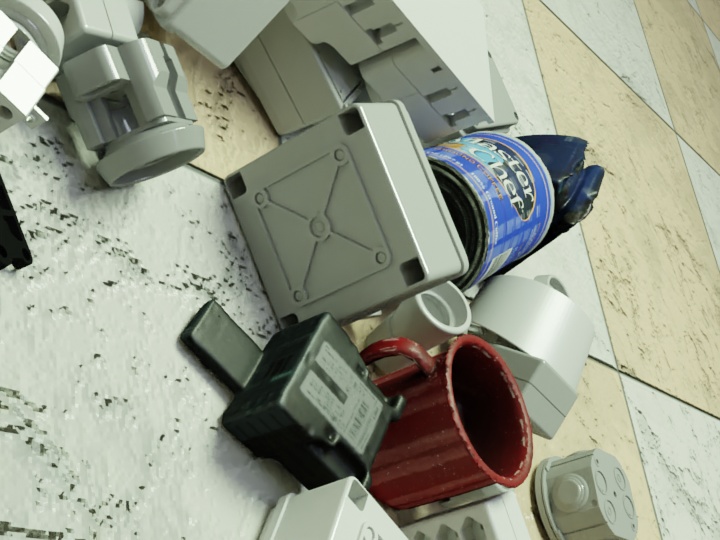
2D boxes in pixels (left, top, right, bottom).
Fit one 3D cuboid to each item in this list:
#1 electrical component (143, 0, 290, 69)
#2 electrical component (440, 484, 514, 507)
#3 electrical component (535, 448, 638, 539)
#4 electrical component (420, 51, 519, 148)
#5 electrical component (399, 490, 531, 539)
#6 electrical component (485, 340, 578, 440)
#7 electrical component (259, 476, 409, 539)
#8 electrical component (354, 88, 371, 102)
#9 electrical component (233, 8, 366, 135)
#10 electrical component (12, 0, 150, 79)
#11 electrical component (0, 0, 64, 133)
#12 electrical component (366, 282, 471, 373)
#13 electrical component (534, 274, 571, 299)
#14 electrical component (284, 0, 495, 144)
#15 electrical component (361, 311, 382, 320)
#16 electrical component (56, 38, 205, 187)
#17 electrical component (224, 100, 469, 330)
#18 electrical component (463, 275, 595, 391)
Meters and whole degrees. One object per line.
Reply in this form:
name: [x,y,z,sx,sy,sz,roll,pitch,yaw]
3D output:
electrical component: [-0.076,-0.187,0.600,0.056,0.109,0.108,34,16,-46]
electrical component: [0.072,0.131,0.697,0.040,0.046,0.040,37,40,-40]
electrical component: [0.172,0.177,0.818,0.080,0.051,0.080,37,41,-40]
electrical component: [0.078,-0.140,0.893,0.113,0.057,0.078,-20,86,-60]
electrical component: [0.074,0.165,0.657,0.077,0.066,0.047,-2,70,-58]
electrical component: [0.090,0.094,0.735,0.047,0.083,0.075,43,74,-33]
electrical component: [-0.007,0.178,0.528,0.108,0.056,0.108,52,32,-21]
electrical component: [0.002,-0.169,0.787,0.099,0.064,0.099,37,40,-40]
electrical component: [-0.040,-0.134,0.705,0.096,0.061,0.061,62,28,-18]
electrical component: [-0.139,-0.135,0.556,0.077,0.047,0.065,0,69,-58]
electrical component: [-0.165,-0.096,0.488,0.066,0.048,0.055,47,42,-29]
electrical component: [0.034,0.038,0.685,0.044,0.065,0.044,24,43,-24]
electrical component: [0.138,0.033,0.864,0.066,0.055,0.048,55,31,-18]
electrical component: [0.015,-0.175,0.695,0.186,0.060,0.105,39,42,-47]
electrical component: [0.000,0.000,0.683,0.048,0.048,0.062,2,76,-57]
electrical component: [-0.113,-0.078,0.543,0.078,0.058,0.057,-19,86,-77]
electrical component: [-0.009,-0.028,0.623,0.056,0.109,0.108,-14,81,-57]
electrical component: [0.120,0.051,0.784,0.099,0.099,0.064,46,63,-31]
